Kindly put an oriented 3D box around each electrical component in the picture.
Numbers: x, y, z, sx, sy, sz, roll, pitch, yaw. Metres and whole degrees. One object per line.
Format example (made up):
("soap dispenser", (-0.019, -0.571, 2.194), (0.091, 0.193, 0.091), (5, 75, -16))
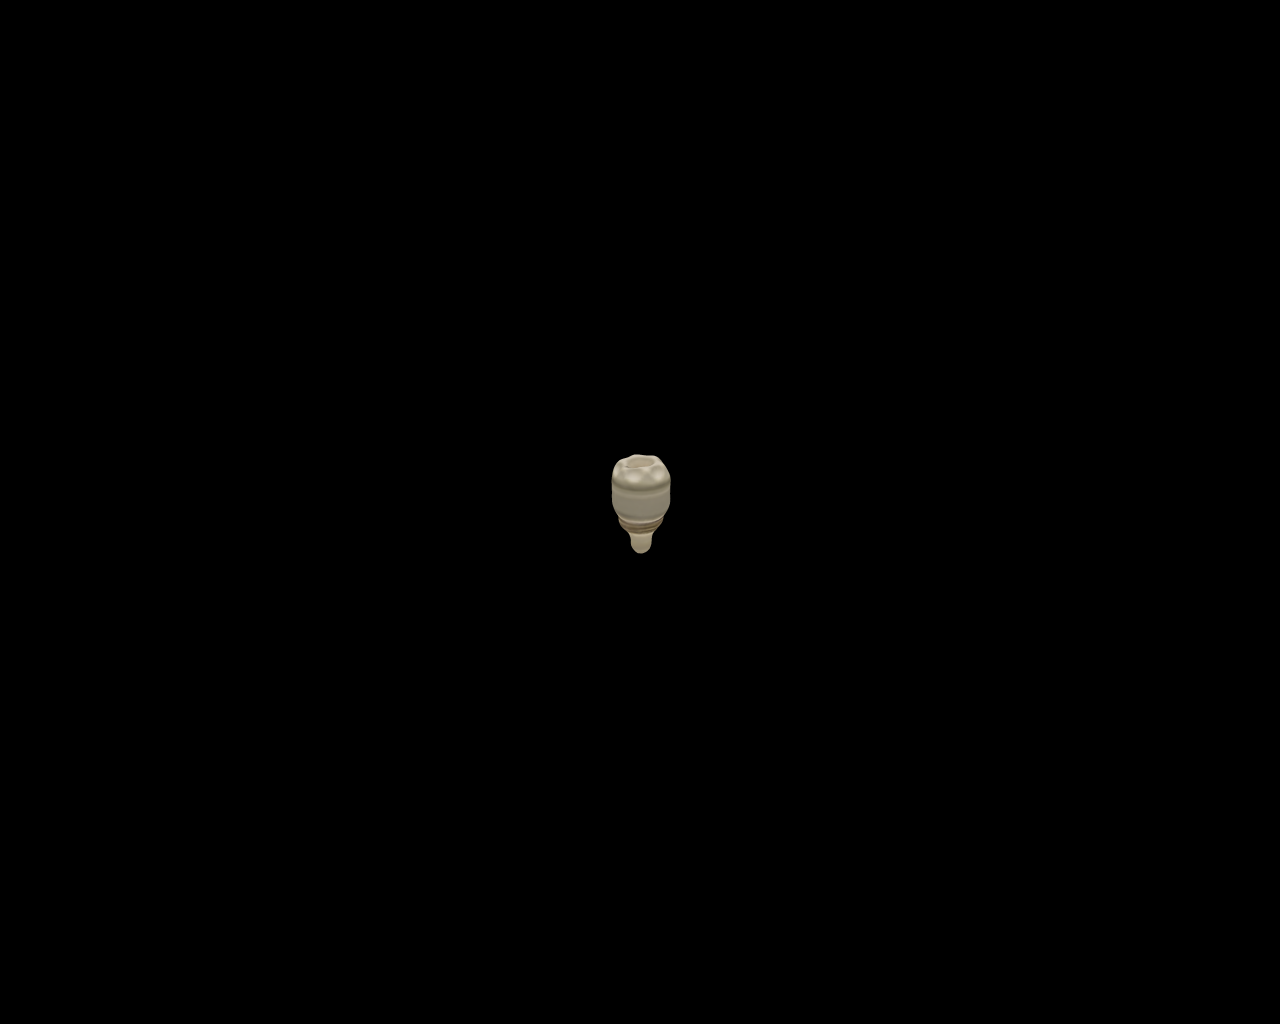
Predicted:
("electrical component", (0.001, -0.003, 0.650), (0.035, 0.061, 0.035), (0, 24, 0))
